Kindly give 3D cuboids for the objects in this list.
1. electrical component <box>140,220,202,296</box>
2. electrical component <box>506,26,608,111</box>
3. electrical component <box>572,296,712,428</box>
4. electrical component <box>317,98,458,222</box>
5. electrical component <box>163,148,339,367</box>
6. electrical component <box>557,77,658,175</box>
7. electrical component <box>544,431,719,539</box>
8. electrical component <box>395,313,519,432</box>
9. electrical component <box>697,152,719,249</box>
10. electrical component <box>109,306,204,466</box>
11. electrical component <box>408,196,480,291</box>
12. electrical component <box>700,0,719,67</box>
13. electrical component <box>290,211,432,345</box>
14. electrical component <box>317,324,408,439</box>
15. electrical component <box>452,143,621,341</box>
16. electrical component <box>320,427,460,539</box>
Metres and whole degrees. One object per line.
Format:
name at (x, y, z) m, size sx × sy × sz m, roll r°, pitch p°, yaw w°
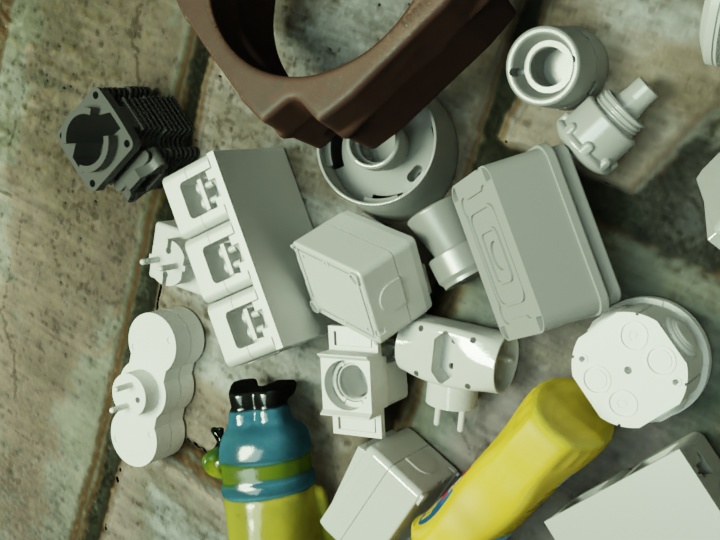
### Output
electrical component at (-0.142, -0.008, 0.857) m, size 0.066 × 0.077 × 0.047 m, roll 18°, pitch 106°, yaw 28°
electrical component at (0.126, -0.131, 0.694) m, size 0.055 × 0.047 × 0.055 m, roll 5°, pitch 100°, yaw 31°
electrical component at (0.179, 0.059, 0.687) m, size 0.080 × 0.051 × 0.080 m, roll 5°, pitch 100°, yaw 31°
electrical component at (0.019, -0.087, 0.770) m, size 0.099 × 0.064 × 0.099 m, roll -1°, pitch 86°, yaw 22°
electrical component at (-0.081, -0.011, 0.812) m, size 0.062 × 0.089 × 0.150 m, roll -23°, pitch 85°, yaw 32°
electrical component at (0.160, -0.094, 0.681) m, size 0.062 × 0.048 × 0.048 m, roll -44°, pitch 74°, yaw 21°
electrical component at (0.219, 0.209, 0.679) m, size 0.105 × 0.060 × 0.186 m, roll -38°, pitch 77°, yaw 30°
electrical component at (0.067, 0.075, 0.762) m, size 0.077 × 0.043 × 0.079 m, roll 12°, pitch 103°, yaw 29°
electrical component at (0.235, -0.040, 0.618) m, size 0.062 × 0.096 × 0.061 m, roll 35°, pitch 117°, yaw -9°
electrical component at (-0.181, 0.101, 0.899) m, size 0.052 × 0.074 × 0.138 m, roll 23°, pitch 108°, yaw 27°
electrical component at (0.065, -0.019, 0.749) m, size 0.045 × 0.045 × 0.055 m, roll -32°, pitch 81°, yaw 31°
electrical component at (0.228, -0.153, 0.611) m, size 0.051 × 0.080 × 0.080 m, roll 17°, pitch 106°, yaw 23°
electrical component at (0.000, 0.000, 0.768) m, size 0.096 × 0.061 × 0.061 m, roll 25°, pitch 140°, yaw 48°
electrical component at (0.004, 0.079, 0.789) m, size 0.042 × 0.064 × 0.081 m, roll 2°, pitch 98°, yaw 32°
electrical component at (0.113, -0.017, 0.694) m, size 0.078 × 0.057 × 0.113 m, roll 147°, pitch 104°, yaw -74°
electrical component at (0.016, 0.170, 0.796) m, size 0.061 × 0.062 × 0.096 m, roll 40°, pitch 115°, yaw 20°
